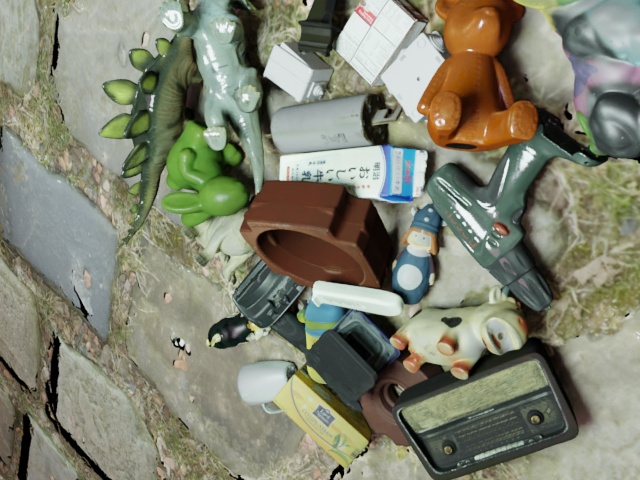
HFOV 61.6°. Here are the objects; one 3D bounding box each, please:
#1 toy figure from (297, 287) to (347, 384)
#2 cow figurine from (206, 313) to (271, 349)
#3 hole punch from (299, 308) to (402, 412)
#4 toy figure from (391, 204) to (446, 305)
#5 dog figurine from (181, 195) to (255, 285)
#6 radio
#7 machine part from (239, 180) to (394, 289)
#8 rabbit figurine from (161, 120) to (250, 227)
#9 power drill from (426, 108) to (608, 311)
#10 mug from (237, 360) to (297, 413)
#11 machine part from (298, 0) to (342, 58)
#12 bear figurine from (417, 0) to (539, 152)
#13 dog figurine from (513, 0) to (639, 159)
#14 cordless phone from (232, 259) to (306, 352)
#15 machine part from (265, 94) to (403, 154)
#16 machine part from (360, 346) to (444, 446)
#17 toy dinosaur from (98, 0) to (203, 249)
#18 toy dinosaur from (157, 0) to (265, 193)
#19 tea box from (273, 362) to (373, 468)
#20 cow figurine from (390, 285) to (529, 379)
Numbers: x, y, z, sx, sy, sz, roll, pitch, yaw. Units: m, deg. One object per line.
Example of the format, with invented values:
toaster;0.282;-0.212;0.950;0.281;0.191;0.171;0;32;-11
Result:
toy figure;0.008;0.159;0.927;0.082;0.089;0.180;13;115;38
cow figurine;-0.147;0.166;1.039;0.167;0.098;0.068;-27;83;39
hole punch;0.051;0.180;0.844;0.142;0.092;0.115;43;137;8
toy figure;0.148;0.022;0.802;0.064;0.058;0.154;7;114;-8
dog figurine;-0.142;-0.039;0.984;0.190;0.121;0.172;-44;52;9
radio;0.233;0.244;0.765;0.230;0.073;0.131;-29;88;22
machine part;-0.002;-0.002;0.815;0.202;0.087;0.200;8;151;29
rabbit figurine;-0.195;-0.098;0.910;0.159;0.121;0.170;-42;55;-2
power drill;0.262;-0.047;0.686;0.232;0.086;0.207;46;134;18
mug;-0.093;0.286;1.052;0.107;0.081;0.109;-20;90;28
machine part;0.009;-0.334;0.766;0.084;0.039;0.138;33;109;49
bear figurine;0.184;-0.204;0.616;0.120;0.132;0.195;10;91;0
dog figurine;0.293;-0.212;0.586;0.219;0.108;0.191;38;127;25
cordless phone;-0.051;0.112;0.967;0.184;0.089;0.146;40;91;-12
machine part;0.011;-0.174;0.818;0.243;0.079;0.079;3;107;36
machine part;0.134;0.256;0.890;0.180;0.056;0.179;12;113;31
toy dinosaur;-0.284;-0.204;0.948;0.105;0.198;0.470;27;118;30
toy dinosaur;-0.145;-0.276;0.859;0.131;0.192;0.404;-3;118;10
tea box;0.010;0.302;0.948;0.170;0.098;0.068;42;102;10
cow figurine;0.207;0.128;0.761;0.085;0.127;0.195;54;147;-15
